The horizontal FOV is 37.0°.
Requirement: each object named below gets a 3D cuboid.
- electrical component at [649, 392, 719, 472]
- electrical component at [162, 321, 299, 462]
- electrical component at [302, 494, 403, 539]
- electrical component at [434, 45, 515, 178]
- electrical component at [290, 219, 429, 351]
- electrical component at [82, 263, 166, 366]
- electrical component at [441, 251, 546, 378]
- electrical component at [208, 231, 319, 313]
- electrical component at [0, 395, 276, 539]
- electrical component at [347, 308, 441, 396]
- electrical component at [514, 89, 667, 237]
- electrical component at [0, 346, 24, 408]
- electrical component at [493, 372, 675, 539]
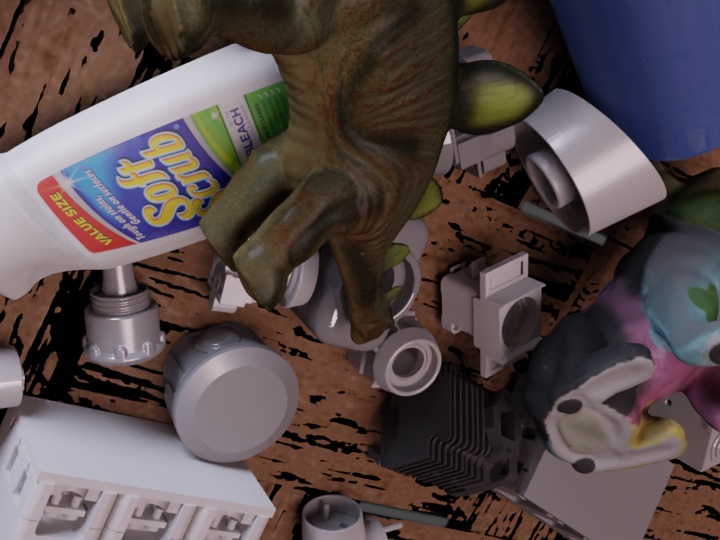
[{"bbox_3d":[0.255,0.098,0.840,0.048,0.100,0.099,-13,119,-37],"label":"electrical component"},{"bbox_3d":[-0.083,0.076,0.677,0.080,0.051,0.080,-11,117,-23],"label":"electrical component"},{"bbox_3d":[-0.004,0.203,0.784,0.079,0.044,0.077,-10,117,-24],"label":"electrical component"},{"bbox_3d":[0.056,-0.092,0.669,0.057,0.058,0.078,-24,122,-20],"label":"electrical component"},{"bbox_3d":[0.000,0.000,0.681,0.054,0.059,0.095,15,105,-32],"label":"electrical component"},{"bbox_3d":[-0.139,0.022,0.628,0.048,0.048,0.062,-9,110,-24],"label":"electrical component"},{"bbox_3d":[0.090,0.027,0.737,0.042,0.064,0.081,-22,122,-33],"label":"electrical component"},{"bbox_3d":[-0.058,-0.003,0.658,0.055,0.048,0.066,8,109,-23],"label":"electrical component"},{"bbox_3d":[-0.142,0.136,0.651,0.150,0.089,0.061,18,103,-33],"label":"electrical component"},{"bbox_3d":[0.023,0.053,0.721,0.048,0.055,0.066,0,112,-28],"label":"electrical component"},{"bbox_3d":[0.146,-0.072,0.703,0.064,0.099,0.099,-32,124,-4],"label":"electrical component"},{"bbox_3d":[-0.223,0.063,0.604,0.065,0.044,0.044,-5,115,-31],"label":"electrical component"},{"bbox_3d":[0.164,0.153,0.829,0.150,0.062,0.089,37,74,-35],"label":"electrical component"}]
